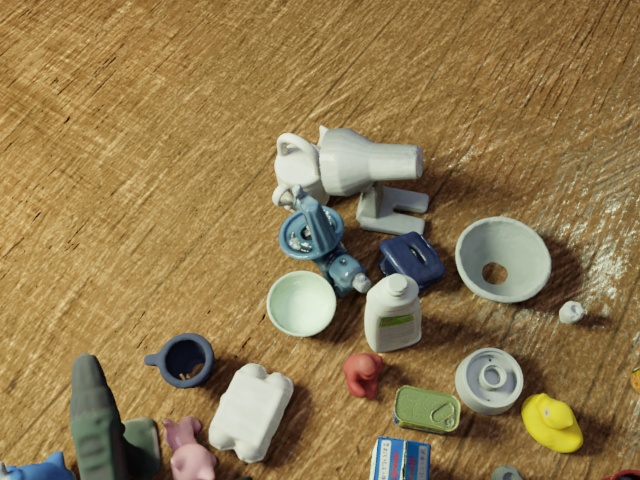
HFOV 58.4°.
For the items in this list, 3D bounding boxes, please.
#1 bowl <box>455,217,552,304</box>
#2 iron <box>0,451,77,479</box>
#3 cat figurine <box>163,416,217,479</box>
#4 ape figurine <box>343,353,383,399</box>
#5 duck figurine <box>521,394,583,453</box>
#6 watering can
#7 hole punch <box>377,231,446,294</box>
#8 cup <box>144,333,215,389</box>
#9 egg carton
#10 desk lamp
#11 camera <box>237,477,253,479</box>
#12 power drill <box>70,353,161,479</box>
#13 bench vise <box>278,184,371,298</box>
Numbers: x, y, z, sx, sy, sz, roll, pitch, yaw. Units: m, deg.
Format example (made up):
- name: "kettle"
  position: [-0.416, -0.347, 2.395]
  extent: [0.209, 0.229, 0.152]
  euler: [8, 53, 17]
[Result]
- name: "bowl"
  position: [0.324, 0.046, 1.040]
  extent: [0.167, 0.075, 0.167]
  euler: [-1, 64, 2]
- name: "iron"
  position: [-0.431, 0.450, 0.842]
  extent: [0.118, 0.141, 0.258]
  euler: [-16, 65, -5]
- name: "cat figurine"
  position: [-0.210, 0.335, 0.900]
  extent: [0.067, 0.118, 0.127]
  euler: [-32, 67, -12]
- name: "ape figurine"
  position: [0.075, 0.219, 0.958]
  extent: [0.078, 0.092, 0.076]
  euler: [-36, 68, -14]
- name: "duck figurine"
  position: [0.378, 0.288, 0.914]
  extent: [0.077, 0.086, 0.104]
  euler: [-37, 68, -14]
- name: "watering can"
  position: [-0.032, -0.142, 1.080]
  extent: [0.100, 0.194, 0.173]
  euler: [12, 65, 8]
- name: "hole punch"
  position: [0.167, 0.037, 1.042]
  extent: [0.101, 0.091, 0.108]
  euler: [-30, 67, -11]
- name: "cup"
  position: [-0.230, 0.214, 0.972]
  extent: [0.117, 0.095, 0.091]
  euler: [-1, 64, 2]
- name: "egg carton"
  position: [-0.114, 0.284, 0.948]
  extent: [0.107, 0.069, 0.150]
  euler: [19, 67, 12]
- name: "desk lamp"
  position: [0.105, -0.109, 1.047]
  extent: [0.203, 0.214, 0.118]
  euler: [10, 65, 7]
- name: "camera"
  position: [-0.100, 0.428, 0.860]
  extent: [0.143, 0.101, 0.136]
  euler: [-17, 65, -5]
- name: "power drill"
  position: [-0.313, 0.304, 0.869]
  extent: [0.075, 0.208, 0.229]
  euler: [-16, 65, -5]
- name: "bench vise"
  position: [0.015, -0.006, 0.998]
  extent: [0.207, 0.220, 0.121]
  euler: [26, 68, 15]
